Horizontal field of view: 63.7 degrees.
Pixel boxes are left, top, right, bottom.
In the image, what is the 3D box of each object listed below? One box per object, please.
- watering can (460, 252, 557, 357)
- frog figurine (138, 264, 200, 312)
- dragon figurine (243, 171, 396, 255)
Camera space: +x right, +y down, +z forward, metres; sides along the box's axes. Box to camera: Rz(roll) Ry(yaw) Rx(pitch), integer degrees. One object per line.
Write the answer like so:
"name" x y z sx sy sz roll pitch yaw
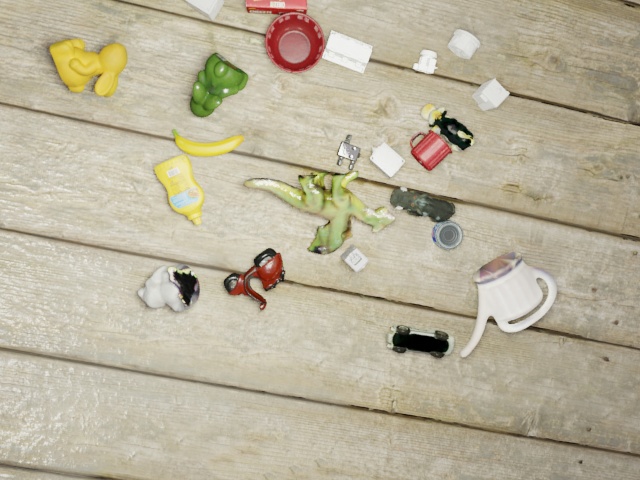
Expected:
"watering can" 0.514 0.176 1.484 0.348 0.104 0.223 -31 96 -2
"frog figurine" -0.414 0.139 1.422 0.158 0.125 0.136 -25 109 34
"dragon figurine" 0.004 -0.072 1.429 0.410 0.123 0.240 -5 103 -3
